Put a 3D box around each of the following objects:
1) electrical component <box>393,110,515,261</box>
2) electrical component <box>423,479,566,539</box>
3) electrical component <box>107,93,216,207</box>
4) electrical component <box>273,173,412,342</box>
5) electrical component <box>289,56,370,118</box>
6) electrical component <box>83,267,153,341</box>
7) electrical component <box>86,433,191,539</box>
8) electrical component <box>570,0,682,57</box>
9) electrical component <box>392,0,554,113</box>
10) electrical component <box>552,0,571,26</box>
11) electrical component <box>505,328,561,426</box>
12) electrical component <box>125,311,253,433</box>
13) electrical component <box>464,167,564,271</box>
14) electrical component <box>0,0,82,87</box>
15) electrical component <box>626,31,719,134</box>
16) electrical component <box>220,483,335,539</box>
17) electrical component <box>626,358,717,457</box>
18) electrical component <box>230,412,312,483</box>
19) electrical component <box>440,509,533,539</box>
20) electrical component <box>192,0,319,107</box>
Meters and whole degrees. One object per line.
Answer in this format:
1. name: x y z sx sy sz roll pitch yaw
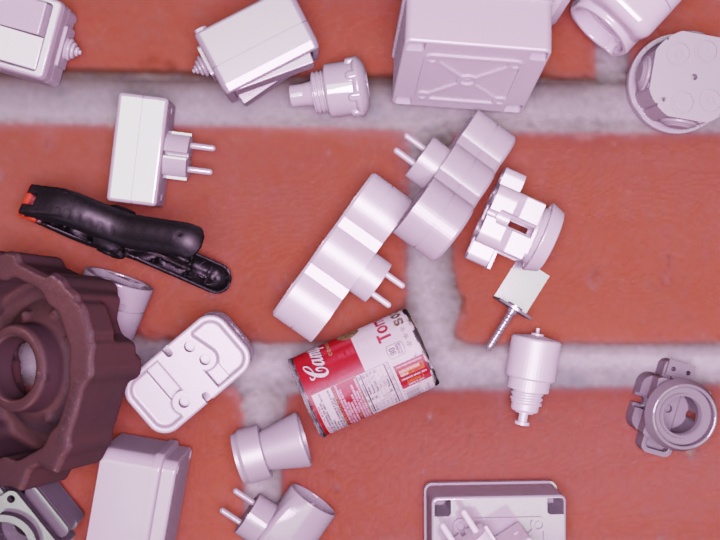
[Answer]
1. electrical component: 0.060 -0.076 0.824 0.074 0.052 0.138 36 53 -3
2. electrical component: 0.107 0.227 0.860 0.109 0.056 0.108 0 92 -3
3. electrical component: -0.152 -0.090 0.842 0.076 0.047 0.083 7 92 -3
4. electrical component: 0.000 0.000 0.850 0.074 0.052 0.138 36 90 -3
5. electrical component: -0.024 -0.141 0.849 0.062 0.048 0.048 -8 92 5
6. electrical component: -0.196 0.029 0.842 0.055 0.055 0.047 19 95 -3
7. electrical component: -0.173 0.190 0.836 0.057 0.078 0.113 10 91 0
8. electrical component: 0.204 -0.206 0.830 0.054 0.095 0.059 42 89 -6
9. electrical component: 0.082 -0.168 0.816 0.109 0.108 0.056 4 73 -3
10. electrical component: 0.147 -0.231 0.836 0.051 0.080 0.080 33 90 2
11. electrical component: 0.137 0.086 0.865 0.040 0.040 0.078 10 91 -3
12. electrical component: -0.132 0.078 0.843 0.095 0.059 0.053 -40 93 -1
13. electrical component: 0.125 -0.033 0.853 0.057 0.058 0.078 24 91 0
14. electrical component: -0.264 -0.182 0.827 0.096 0.061 0.061 16 91 -3
15. electrical component: 0.258 -0.150 0.857 0.080 0.051 0.080 0 92 -3
16. electrical component: -0.073 0.204 0.858 0.079 0.043 0.077 34 90 -3
17. electrical component: 0.251 0.113 0.863 0.058 0.057 0.078 16 91 -3
18. electrical component: -0.071 0.142 0.855 0.055 0.045 0.045 -16 93 -1
19. electrical component: 0.089 0.216 0.806 0.083 0.047 0.075 -32 93 -1
20. electrical component: -0.083 -0.168 0.836 0.096 0.062 0.061 -27 93 -1
